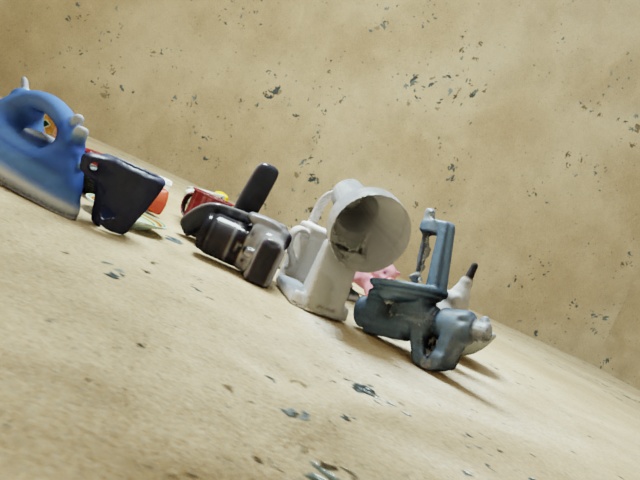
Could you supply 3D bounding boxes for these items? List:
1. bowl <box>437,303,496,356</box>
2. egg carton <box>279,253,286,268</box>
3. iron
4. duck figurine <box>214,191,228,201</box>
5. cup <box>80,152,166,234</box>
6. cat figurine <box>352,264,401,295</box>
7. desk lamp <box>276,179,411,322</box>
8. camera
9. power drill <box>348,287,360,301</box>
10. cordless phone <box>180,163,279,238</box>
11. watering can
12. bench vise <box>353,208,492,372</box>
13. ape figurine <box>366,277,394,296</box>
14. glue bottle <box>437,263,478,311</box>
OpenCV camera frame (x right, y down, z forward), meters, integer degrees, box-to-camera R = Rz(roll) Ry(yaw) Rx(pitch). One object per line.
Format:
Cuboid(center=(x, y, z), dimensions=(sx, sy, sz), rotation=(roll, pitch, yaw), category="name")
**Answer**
Cuboid(center=(0.244, 0.174, 1.095), dimensions=(0.167, 0.075, 0.167), rotation=(25, 2, -1), category="bowl")
Cuboid(center=(-0.052, 0.033, 1.252), dimensions=(0.151, 0.069, 0.107), rotation=(23, 3, -40), category="egg carton")
Cuboid(center=(-0.383, -0.137, 0.796), dimensions=(0.257, 0.141, 0.119), rotation=(26, 3, 31), category="iron")
Cuboid(center=(-0.257, -0.079, 1.435), dimensions=(0.104, 0.086, 0.078), rotation=(26, 3, 25), category="duck figurine")
Cuboid(center=(-0.276, -0.061, 0.766), dimensions=(0.091, 0.095, 0.118), rotation=(27, 3, 38), category="cup")
Cuboid(center=(0.130, 0.084, 1.400), dimensions=(0.128, 0.118, 0.067), rotation=(25, 2, 0), category="cat figurine")
Cuboid(center=(0.031, 0.011, 0.876), dimensions=(0.118, 0.213, 0.202), rotation=(24, 3, -20), category="desk lamp")
Cuboid(center=(-0.122, 0.000, 0.926), dimensions=(0.137, 0.101, 0.143), rotation=(24, 2, -7), category="camera")
Cuboid(center=(0.084, 0.021, 1.217), dimensions=(0.075, 0.208, 0.230), rotation=(26, 3, 28), category="power drill")
Cuboid(center=(-0.158, -0.069, 1.055), dimensions=(0.093, 0.185, 0.148), rotation=(26, 3, 35), category="cordless phone")
Cuboid(center=(0.008, 0.003, 1.034), dimensions=(0.100, 0.194, 0.173), rotation=(25, 3, 19), category="watering can")
Cuboid(center=(0.174, 0.073, 0.864), dimensions=(0.207, 0.220, 0.122), rotation=(26, 3, 20), category="bench vise")
Cuboid(center=(0.108, 0.108, 0.985), dimensions=(0.076, 0.092, 0.078), rotation=(25, 2, 1), category="ape figurine")
Cuboid(center=(0.218, 0.116, 0.942), dimensions=(0.078, 0.173, 0.037), rotation=(22, 3, -44), category="glue bottle")
